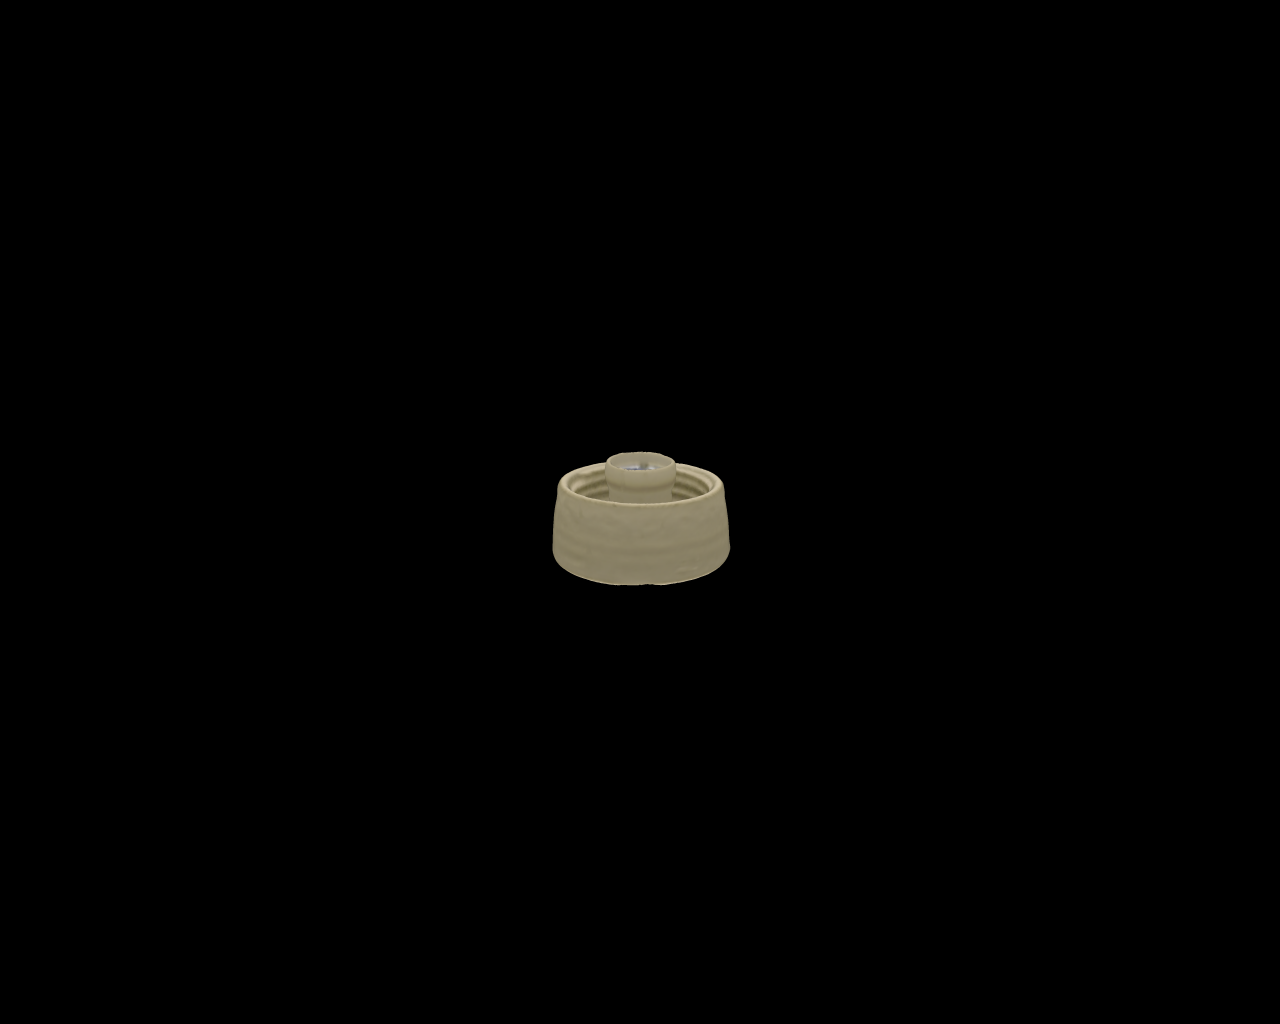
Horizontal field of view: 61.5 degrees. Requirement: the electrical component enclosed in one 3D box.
[{"bbox_3d":[0.001,-0.003,0.650,0.108,0.060,0.108,0,18,0],"label":"electrical component"}]
